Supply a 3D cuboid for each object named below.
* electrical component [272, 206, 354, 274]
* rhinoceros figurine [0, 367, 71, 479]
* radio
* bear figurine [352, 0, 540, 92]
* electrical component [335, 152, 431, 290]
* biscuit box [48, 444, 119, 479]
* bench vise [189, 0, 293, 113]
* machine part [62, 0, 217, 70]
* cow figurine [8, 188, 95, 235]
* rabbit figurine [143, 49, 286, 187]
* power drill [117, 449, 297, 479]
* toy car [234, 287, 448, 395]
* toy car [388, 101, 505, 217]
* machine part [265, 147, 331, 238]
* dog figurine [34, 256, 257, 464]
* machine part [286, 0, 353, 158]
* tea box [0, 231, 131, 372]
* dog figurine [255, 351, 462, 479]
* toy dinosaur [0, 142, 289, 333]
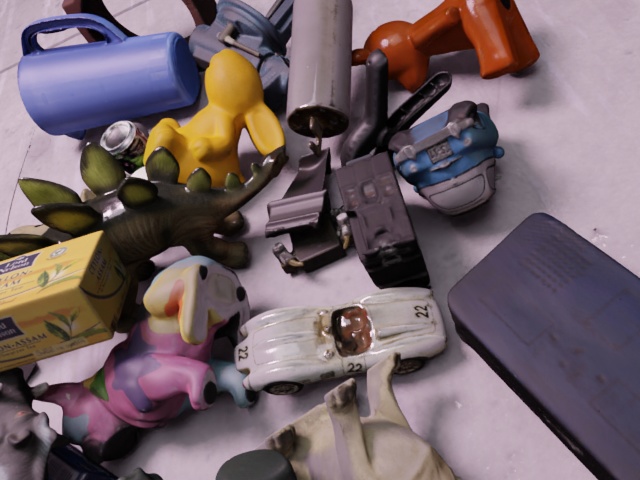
[{"bbox_3d":[-0.003,-0.002,0.601,0.102,0.045,0.078,-19,56,9],"label":"electrical component"},{"bbox_3d":[-0.276,0.207,0.473,0.112,0.073,0.190,-35,62,14],"label":"rhinoceros figurine"},{"bbox_3d":[0.220,0.093,0.435,0.131,0.073,0.230,-39,52,-3],"label":"radio"},{"bbox_3d":[0.142,-0.229,0.659,0.196,0.120,0.132,-22,94,39],"label":"bear figurine"},{"bbox_3d":[0.063,-0.019,0.541,0.058,0.114,0.134,-18,55,8],"label":"electrical component"},{"bbox_3d":[-0.304,0.232,0.564,0.203,0.062,0.059,16,67,29],"label":"biscuit box"},{"bbox_3d":[-0.067,-0.298,0.770,0.224,0.128,0.240,27,79,34],"label":"bench vise"},{"bbox_3d":[-0.271,-0.356,0.838,0.201,0.201,0.087,-9,53,17],"label":"machine part"},{"bbox_3d":[-0.333,0.002,0.713,0.195,0.085,0.127,-11,61,18],"label":"cow figurine"},{"bbox_3d":[-0.119,-0.142,0.662,0.162,0.122,0.173,22,95,-6],"label":"rabbit figurine"},{"bbox_3d":[-0.081,0.271,0.410,0.207,0.086,0.231,-1,96,38],"label":"power drill"},{"bbox_3d":[0.018,0.094,0.510,0.202,0.056,0.073,-10,55,1],"label":"toy car"},{"bbox_3d":[0.138,-0.077,0.548,0.109,0.161,0.103,-25,91,19],"label":"toy car"},{"bbox_3d":[-0.018,-0.054,0.618,0.084,0.039,0.139,-17,33,28],"label":"machine part"},{"bbox_3d":[-0.186,0.123,0.551,0.219,0.108,0.191,-12,76,19],"label":"dog figurine"},{"bbox_3d":[0.001,-0.214,0.650,0.079,0.079,0.243,-5,73,20],"label":"machine part"},{"bbox_3d":[-0.277,0.063,0.505,0.170,0.068,0.098,-18,32,2],"label":"tea box"},{"bbox_3d":[0.049,0.212,0.425,0.190,0.121,0.172,56,133,15],"label":"dog figurine"},{"bbox_3d":[-0.247,0.005,0.599,0.471,0.198,0.105,-30,45,0],"label":"toy dinosaur"}]
